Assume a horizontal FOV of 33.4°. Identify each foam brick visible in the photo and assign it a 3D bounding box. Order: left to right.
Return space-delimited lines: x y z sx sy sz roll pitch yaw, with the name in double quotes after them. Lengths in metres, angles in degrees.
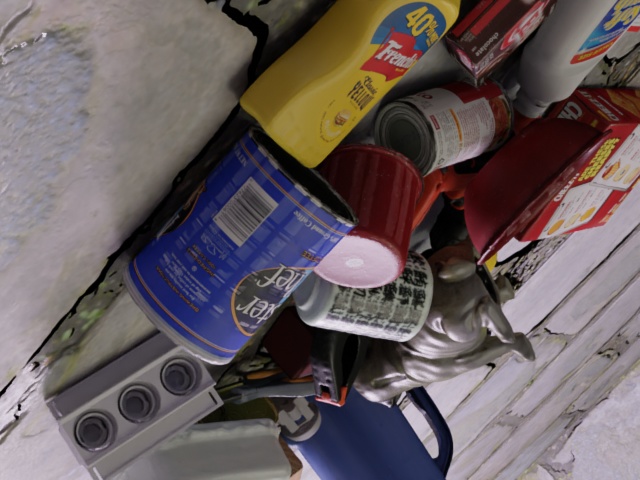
-0.008 0.098 1.057 0.078 0.053 0.051 -6 138 -55 "foam brick"

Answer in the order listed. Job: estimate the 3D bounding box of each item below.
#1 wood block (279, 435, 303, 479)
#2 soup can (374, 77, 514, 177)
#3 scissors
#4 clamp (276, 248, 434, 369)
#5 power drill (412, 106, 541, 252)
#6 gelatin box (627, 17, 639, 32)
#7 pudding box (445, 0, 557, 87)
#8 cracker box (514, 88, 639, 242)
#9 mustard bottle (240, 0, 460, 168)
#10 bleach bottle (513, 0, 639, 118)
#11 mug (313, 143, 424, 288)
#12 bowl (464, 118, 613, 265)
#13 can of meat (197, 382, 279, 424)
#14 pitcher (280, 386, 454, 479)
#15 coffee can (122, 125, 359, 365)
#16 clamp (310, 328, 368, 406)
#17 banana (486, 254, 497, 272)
-0.087 0.289 1.213 0.090 0.091 0.206 -31 154 -25 "wood block"
0.102 -0.093 0.883 0.102 0.068 0.069 -22 149 -38 "soup can"
-0.054 0.145 1.008 0.201 0.096 0.016 -14 104 -75 "scissors"
0.046 0.093 1.152 0.209 0.036 0.165 -26 151 -32 "clamp"
0.117 -0.042 1.011 0.187 0.057 0.185 -18 144 -48 "power drill"
0.294 -0.236 0.985 0.073 0.030 0.089 -11 141 -48 "gelatin box"
0.140 -0.167 0.817 0.090 0.039 0.113 -45 176 7 "pudding box"
0.297 -0.088 1.192 0.213 0.072 0.164 -9 138 -50 "cracker box"
0.037 -0.137 0.721 0.192 0.058 0.096 -45 156 5 "mustard bottle"
0.247 -0.209 0.921 0.102 0.068 0.251 -18 149 -42 "bleach bottle"
0.021 -0.020 0.835 0.093 0.117 0.081 -48 -155 51 "mug"
0.176 -0.053 0.922 0.162 0.055 0.162 -42 170 -10 "bowl"
-0.104 0.197 1.074 0.101 0.057 0.084 -10 144 -50 "can of meat"
0.080 0.266 1.239 0.149 0.243 0.144 -44 160 19 "pitcher"
-0.057 0.004 0.760 0.140 0.103 0.102 -47 156 10 "coffee can"
0.029 0.067 1.008 0.120 0.039 0.171 -6 107 -53 "clamp"
0.169 0.016 1.211 0.069 0.037 0.197 -41 156 -6 "banana"
